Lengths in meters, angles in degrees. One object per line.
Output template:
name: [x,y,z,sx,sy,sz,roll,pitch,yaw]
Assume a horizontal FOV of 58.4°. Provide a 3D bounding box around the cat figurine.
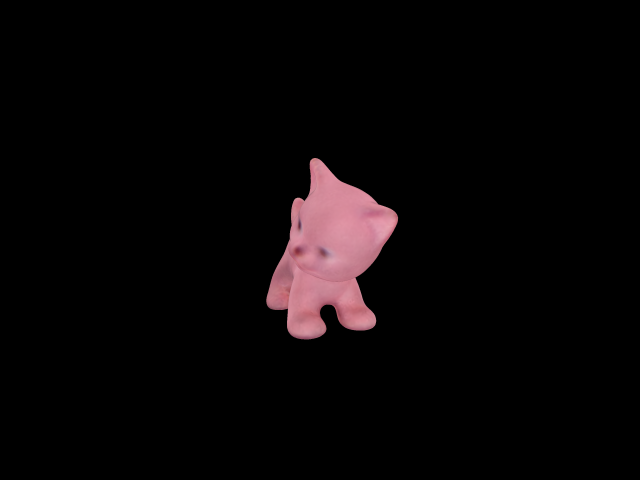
cat figurine: [0.004,0.001,0.400,0.067,0.118,0.127,-4,11,-20]
